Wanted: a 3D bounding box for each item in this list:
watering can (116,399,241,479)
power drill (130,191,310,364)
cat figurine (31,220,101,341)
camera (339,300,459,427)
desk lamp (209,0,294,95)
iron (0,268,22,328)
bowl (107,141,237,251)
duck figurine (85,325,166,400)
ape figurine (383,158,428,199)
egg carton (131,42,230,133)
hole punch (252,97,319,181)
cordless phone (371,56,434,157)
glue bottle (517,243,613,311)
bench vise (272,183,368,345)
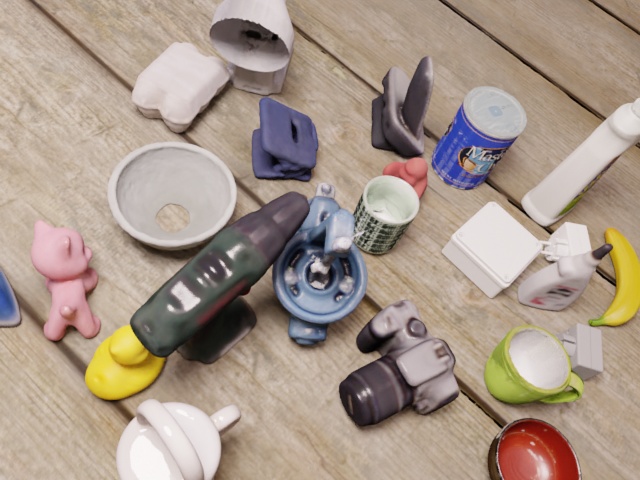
[{"bbox_3d":[-0.154,0.220,0.569,0.101,0.194,0.173,32,58,6],"label":"watering can"},{"bbox_3d":[-0.112,0.058,0.665,0.075,0.208,0.230,42,59,12],"label":"power drill"},{"bbox_3d":[-0.303,0.042,0.679,0.067,0.117,0.127,-8,63,-18],"label":"cat figurine"},{"bbox_3d":[0.089,0.161,0.721,0.137,0.100,0.143,-21,67,-24],"label":"camera"},{"bbox_3d":[-0.095,-0.329,0.892,0.118,0.213,0.203,14,58,-6],"label":"desk lamp"},{"bbox_3d":[-0.458,0.001,0.649,0.258,0.141,0.119,31,58,4],"label":"iron"},{"bbox_3d":[-0.200,-0.049,0.784,0.167,0.074,0.167,7,59,-11],"label":"bowl"},{"bbox_3d":[-0.225,0.133,0.665,0.077,0.086,0.105,41,59,11],"label":"duck figurine"},{"bbox_3d":[0.138,-0.095,0.888,0.076,0.092,0.077,-5,62,-17],"label":"ape figurine"},{"bbox_3d":[-0.216,-0.242,0.895,0.107,0.069,0.150,28,58,3],"label":"egg carton"},{"bbox_3d":[-0.050,-0.156,0.876,0.101,0.091,0.108,1,60,-14],"label":"hole punch"},{"bbox_3d":[0.149,-0.238,0.920,0.094,0.185,0.147,5,59,-11],"label":"cordless phone"},{"bbox_3d":[0.355,0.049,0.812,0.078,0.173,0.037,8,59,-9],"label":"glue bottle"},{"bbox_3d":[-0.005,0.004,0.718,0.122,0.219,0.207,-7,62,-18],"label":"bench vise"}]
